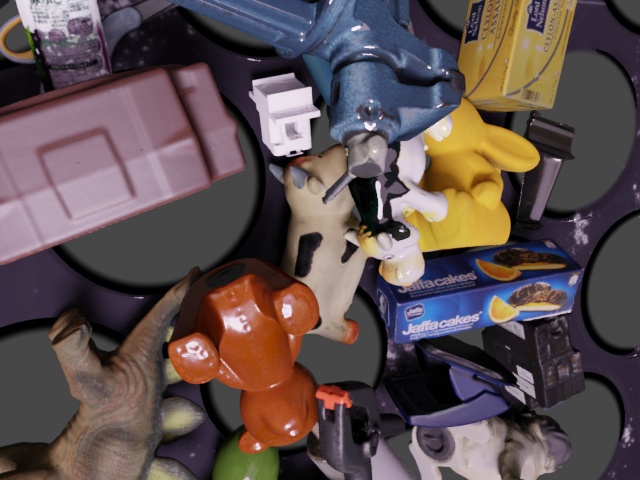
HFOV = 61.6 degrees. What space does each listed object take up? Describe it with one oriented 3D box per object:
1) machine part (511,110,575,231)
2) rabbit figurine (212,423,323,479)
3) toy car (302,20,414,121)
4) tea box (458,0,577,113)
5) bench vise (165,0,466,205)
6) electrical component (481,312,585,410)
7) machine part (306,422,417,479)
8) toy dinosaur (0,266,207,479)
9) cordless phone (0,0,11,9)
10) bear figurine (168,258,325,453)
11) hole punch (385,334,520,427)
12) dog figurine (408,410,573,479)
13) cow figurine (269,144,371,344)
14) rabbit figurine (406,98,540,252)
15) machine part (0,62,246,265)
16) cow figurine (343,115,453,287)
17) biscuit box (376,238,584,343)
[{"bbox_3d":[0.260,-0.077,0.641,0.084,0.039,0.138,15,93,-27],"label":"machine part"},{"bbox_3d":[-0.061,0.279,0.566,0.159,0.121,0.170,-31,91,-5],"label":"rabbit figurine"},{"bbox_3d":[0.040,-0.180,0.506,0.109,0.103,0.161,-26,106,-13],"label":"toy car"},{"bbox_3d":[0.203,-0.224,0.559,0.068,0.098,0.169,6,96,-22],"label":"tea box"},{"bbox_3d":[-0.016,-0.156,0.374,0.240,0.129,0.223,12,79,-28],"label":"bench vise"},{"bbox_3d":[0.245,0.129,0.631,0.058,0.115,0.134,-19,110,-12],"label":"electrical component"},{"bbox_3d":[0.060,0.268,0.610,0.079,0.079,0.243,-40,110,-9],"label":"machine part"},{"bbox_3d":[-0.225,0.228,0.482,0.198,0.105,0.471,37,85,-22],"label":"toy dinosaur"},{"bbox_3d":[-0.324,-0.221,0.376,0.184,0.089,0.146,-15,105,-13],"label":"cordless phone"},{"bbox_3d":[-0.047,0.119,0.467,0.120,0.132,0.195,-22,110,-11],"label":"bear figurine"},{"bbox_3d":[0.138,0.154,0.592,0.116,0.142,0.092,19,91,-9],"label":"hole punch"},{"bbox_3d":[0.211,0.238,0.667,0.190,0.121,0.172,-13,65,-52],"label":"dog figurine"},{"bbox_3d":[-0.001,-0.002,0.537,0.127,0.086,0.194,15,95,-28],"label":"cow figurine"},{"bbox_3d":[0.148,-0.076,0.562,0.162,0.122,0.173,-9,84,-21],"label":"rabbit figurine"},{"bbox_3d":[-0.169,-0.059,0.397,0.201,0.201,0.087,-23,103,-14],"label":"machine part"},{"bbox_3d":[0.060,-0.044,0.479,0.098,0.068,0.167,8,84,-34],"label":"cow figurine"},{"bbox_3d":[0.161,0.051,0.555,0.203,0.063,0.059,-10,126,-10],"label":"biscuit box"}]
